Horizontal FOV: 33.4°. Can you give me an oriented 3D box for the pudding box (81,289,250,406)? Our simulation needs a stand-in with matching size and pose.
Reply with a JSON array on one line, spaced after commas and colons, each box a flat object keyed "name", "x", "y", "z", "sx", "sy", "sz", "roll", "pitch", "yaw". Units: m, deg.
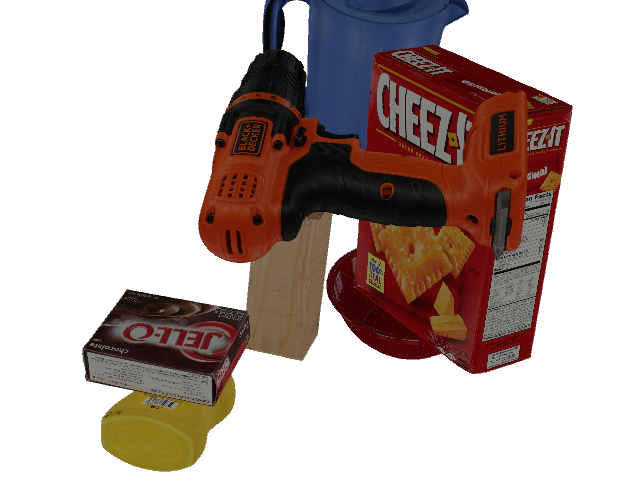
[{"name": "pudding box", "x": -0.124, "y": 0.086, "z": 0.869, "sx": 0.113, "sy": 0.039, "sz": 0.090, "roll": 8, "pitch": 30, "yaw": 12}]

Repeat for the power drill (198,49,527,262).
[{"name": "power drill", "x": 0.029, "y": -0.055, "z": 0.645, "sx": 0.188, "sy": 0.057, "sz": 0.184, "roll": 2, "pitch": 44, "yaw": 8}]

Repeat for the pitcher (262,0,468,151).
[{"name": "pitcher", "x": 0.035, "y": -0.157, "z": 1.050, "sx": 0.144, "sy": 0.243, "sz": 0.149, "roll": -31, "pitch": 57, "yaw": -32}]

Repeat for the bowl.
[{"name": "bowl", "x": 0.085, "y": 0.064, "z": 1.024, "sx": 0.162, "sy": 0.055, "sz": 0.162, "roll": 1, "pitch": 34, "yaw": -1}]

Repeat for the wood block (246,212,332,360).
[{"name": "wood block", "x": -0.045, "y": 0.046, "z": 1.462, "sx": 0.090, "sy": 0.206, "sz": 0.090, "roll": 11, "pitch": 22, "yaw": 10}]

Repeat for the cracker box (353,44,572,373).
[{"name": "cracker box", "x": 0.101, "y": -0.027, "z": 0.839, "sx": 0.072, "sy": 0.214, "sz": 0.164, "roll": -14, "pitch": 32, "yaw": -30}]

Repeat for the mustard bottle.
[{"name": "mustard bottle", "x": -0.138, "y": 0.159, "z": 1.070, "sx": 0.096, "sy": 0.058, "sz": 0.191, "roll": 7, "pitch": 20, "yaw": 13}]
